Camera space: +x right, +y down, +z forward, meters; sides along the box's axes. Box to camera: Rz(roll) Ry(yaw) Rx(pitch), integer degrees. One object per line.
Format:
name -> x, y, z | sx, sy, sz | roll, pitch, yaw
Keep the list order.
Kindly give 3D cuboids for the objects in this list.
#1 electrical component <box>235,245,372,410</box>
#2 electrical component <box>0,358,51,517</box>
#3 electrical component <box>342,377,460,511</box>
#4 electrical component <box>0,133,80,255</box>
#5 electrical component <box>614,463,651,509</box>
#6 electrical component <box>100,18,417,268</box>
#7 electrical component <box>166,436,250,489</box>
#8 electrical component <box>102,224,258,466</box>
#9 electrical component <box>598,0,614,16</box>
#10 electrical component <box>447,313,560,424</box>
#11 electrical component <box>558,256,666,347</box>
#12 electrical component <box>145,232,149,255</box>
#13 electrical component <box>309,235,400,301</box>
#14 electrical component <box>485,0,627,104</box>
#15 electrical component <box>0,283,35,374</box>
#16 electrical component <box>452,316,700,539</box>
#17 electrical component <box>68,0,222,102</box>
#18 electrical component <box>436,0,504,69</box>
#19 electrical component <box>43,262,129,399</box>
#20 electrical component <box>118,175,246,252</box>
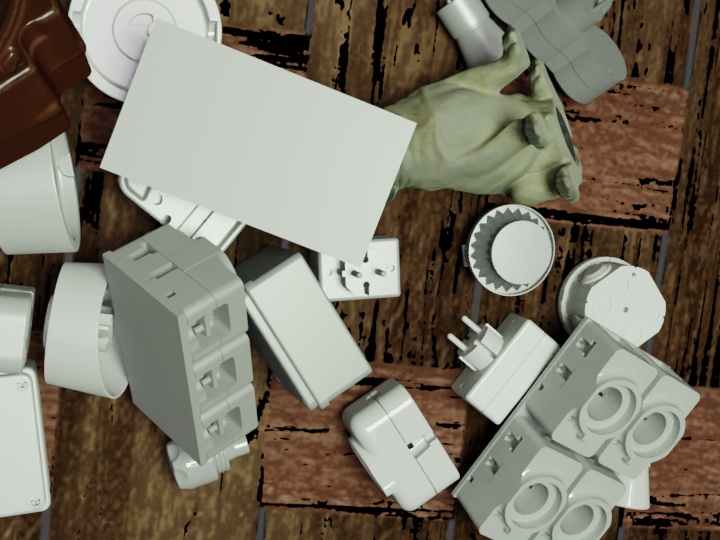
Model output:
electrical component -> -0.052, 0.041, 0.819 | 0.056, 0.109, 0.108 | -34, 103, -11
electrical component -> -0.290, 0.127, 0.795 | 0.109, 0.056, 0.108 | -6, 98, -13
electrical component -> 0.030, 0.145, 0.878 | 0.059, 0.054, 0.095 | -34, 103, -8
electrical component -> -0.240, -0.062, 0.763 | 0.060, 0.108, 0.108 | -8, 98, -7
electrical component -> 0.236, 0.172, 0.940 | 0.044, 0.044, 0.065 | 10, 89, -15
electrical component -> -0.070, -0.086, 0.749 | 0.186, 0.060, 0.105 | 21, 93, -7
electrical component -> -0.119, 0.145, 0.847 | 0.062, 0.043, 0.043 | -17, 100, -14
electrical component -> -0.123, 0.052, 0.775 | 0.062, 0.089, 0.150 | -32, 139, -31
electrical component -> 0.198, -0.236, 0.885 | 0.040, 0.040, 0.046 | 45, 79, -14
electrical component -> 0.107, 0.069, 0.893 | 0.076, 0.047, 0.083 | 40, 86, -12
electrical component -> 0.214, 0.030, 0.913 | 0.080, 0.051, 0.080 | -2, 97, -14
electrical component -> -0.142, -0.004, 0.829 | 0.061, 0.035, 0.035 | 23, 90, -17
electrical component -> 0.000, 0.000, 0.843 | 0.066, 0.077, 0.047 | -4, 96, -14
electrical component -> 0.167, -0.204, 0.856 | 0.138, 0.074, 0.052 | 45, 42, -14
electrical component -> -0.268, 0.039, 0.771 | 0.059, 0.095, 0.053 | 7, 94, -15
electrical component -> 0.178, 0.146, 0.878 | 0.105, 0.060, 0.186 | 29, 103, -29
electrical component -> -0.159, -0.174, 0.792 | 0.108, 0.060, 0.108 | -2, 97, -14
electrical component -> 0.092, -0.192, 0.863 | 0.044, 0.044, 0.065 | -36, 99, -8
electrical component -> -0.197, 0.042, 0.790 | 0.064, 0.099, 0.099 | 8, 94, -9
electrical component -> -0.134, -0.057, 0.812 | 0.095, 0.059, 0.053 | 40, 86, -15
